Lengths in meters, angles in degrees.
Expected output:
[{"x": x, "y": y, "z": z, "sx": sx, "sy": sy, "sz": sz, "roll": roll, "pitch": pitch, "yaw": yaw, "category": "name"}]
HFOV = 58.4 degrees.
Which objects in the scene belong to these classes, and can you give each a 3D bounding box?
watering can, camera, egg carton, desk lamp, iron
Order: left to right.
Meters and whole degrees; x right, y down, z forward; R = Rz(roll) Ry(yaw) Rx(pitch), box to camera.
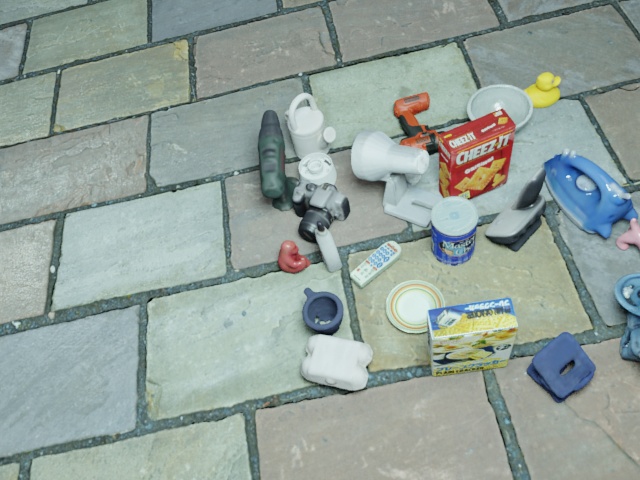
[{"x": -0.029, "y": -0.306, "z": 1.522, "sx": 0.172, "sy": 0.194, "sz": 0.101, "roll": 13, "pitch": 62, "yaw": 19, "category": "watering can"}, {"x": -0.015, "y": -0.074, "z": 1.431, "sx": 0.142, "sy": 0.101, "sz": 0.137, "roll": 20, "pitch": 64, "yaw": 21, "category": "camera"}, {"x": 0.036, "y": 0.263, "z": 1.230, "sx": 0.150, "sy": 0.069, "sz": 0.107, "roll": 7, "pitch": 60, "yaw": 15, "category": "egg carton"}, {"x": 0.187, "y": -0.157, "z": 1.376, "sx": 0.202, "sy": 0.214, "sz": 0.118, "roll": 22, "pitch": 65, "yaw": 23, "category": "desk lamp"}, {"x": 0.612, "y": -0.135, "z": 1.323, "sx": 0.119, "sy": 0.142, "sz": 0.257, "roll": -30, "pitch": 58, "yaw": -8, "category": "iron"}]

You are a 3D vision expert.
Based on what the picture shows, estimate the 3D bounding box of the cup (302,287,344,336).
[{"x": 0.005, "y": 0.166, "z": 1.282, "sx": 0.092, "sy": 0.095, "sz": 0.117, "roll": -35, "pitch": 59, "yaw": -11, "category": "cup"}]

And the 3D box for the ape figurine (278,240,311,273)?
[{"x": -0.069, "y": 0.034, "z": 1.380, "sx": 0.076, "sy": 0.092, "sz": 0.077, "roll": -15, "pitch": 57, "yaw": 1, "category": "ape figurine"}]

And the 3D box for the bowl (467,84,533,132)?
[{"x": 0.471, "y": -0.328, "z": 1.511, "sx": 0.167, "sy": 0.075, "sz": 0.167, "roll": -5, "pitch": 58, "yaw": 8, "category": "bowl"}]

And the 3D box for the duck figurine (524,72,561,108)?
[{"x": 0.592, "y": -0.408, "z": 1.530, "sx": 0.104, "sy": 0.086, "sz": 0.077, "roll": -10, "pitch": 57, "yaw": 5, "category": "duck figurine"}]

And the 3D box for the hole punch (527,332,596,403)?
[{"x": 0.484, "y": 0.252, "z": 1.138, "sx": 0.109, "sy": 0.091, "sz": 0.101, "roll": -36, "pitch": 59, "yaw": -12, "category": "hole punch"}]

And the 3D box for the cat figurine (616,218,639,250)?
[{"x": 0.720, "y": -0.002, "z": 1.234, "sx": 0.067, "sy": 0.118, "sz": 0.127, "roll": -40, "pitch": 60, "yaw": -14, "category": "cat figurine"}]

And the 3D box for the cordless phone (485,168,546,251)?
[{"x": 0.448, "y": -0.075, "z": 1.292, "sx": 0.094, "sy": 0.185, "sz": 0.148, "roll": 33, "pitch": 70, "yaw": 27, "category": "cordless phone"}]

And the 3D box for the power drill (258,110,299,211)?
[{"x": -0.109, "y": -0.183, "z": 1.452, "sx": 0.075, "sy": 0.209, "sz": 0.229, "roll": -8, "pitch": 57, "yaw": 7, "category": "power drill"}]

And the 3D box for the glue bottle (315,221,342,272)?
[{"x": 0.012, "y": 0.005, "z": 1.333, "sx": 0.037, "sy": 0.173, "sz": 0.078, "roll": -25, "pitch": 57, "yaw": -5, "category": "glue bottle"}]

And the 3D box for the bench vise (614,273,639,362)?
[{"x": 0.650, "y": 0.133, "z": 1.103, "sx": 0.121, "sy": 0.220, "sz": 0.207, "roll": -8, "pitch": 57, "yaw": 6, "category": "bench vise"}]
